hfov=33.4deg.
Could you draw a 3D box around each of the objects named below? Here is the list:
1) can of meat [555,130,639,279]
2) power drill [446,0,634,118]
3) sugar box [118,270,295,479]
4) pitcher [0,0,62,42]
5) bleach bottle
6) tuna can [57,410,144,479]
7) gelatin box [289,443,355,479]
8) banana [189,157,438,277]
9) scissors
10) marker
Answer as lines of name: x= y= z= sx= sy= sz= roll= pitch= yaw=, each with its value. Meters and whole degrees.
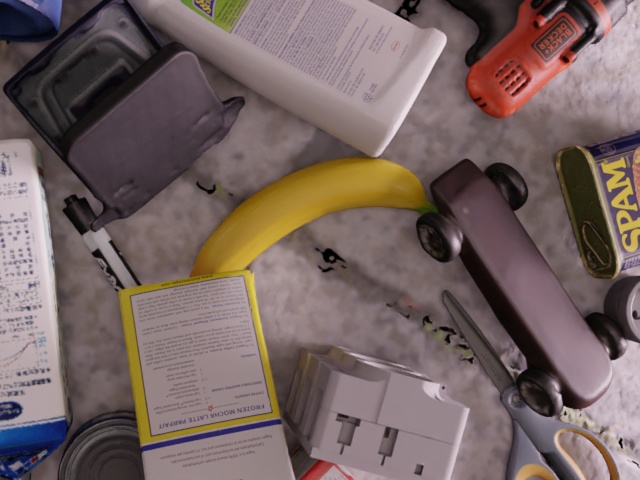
can of meat: x=0.234 y=-0.031 z=0.796 sx=0.084 sy=0.057 sz=0.102 roll=-16 pitch=91 yaw=-11
power drill: x=0.140 y=-0.212 z=0.786 sx=0.184 sy=0.057 sz=0.187 roll=-43 pitch=94 yaw=-7
sugar box: x=-0.073 y=0.110 z=0.697 sx=0.093 sy=0.048 sz=0.176 roll=-10 pitch=65 yaw=-6
pitcher: x=-0.206 y=-0.261 z=0.698 sx=0.149 sy=0.145 sz=0.243 roll=12 pitch=84 yaw=-7
bleach bottle: x=-0.043 y=-0.162 z=0.756 sx=0.251 sy=0.068 sz=0.102 roll=30 pitch=70 yaw=-2
tuna can: x=-0.140 y=0.164 z=0.747 sx=0.086 sy=0.034 sz=0.086 roll=0 pitch=88 yaw=-8
gelatin box: x=-0.016 y=0.175 z=0.737 sx=0.073 sy=0.089 sz=0.030 roll=-44 pitch=96 yaw=-7
banana: x=-0.007 y=-0.018 z=0.770 sx=0.197 sy=0.037 sz=0.069 roll=-16 pitch=89 yaw=-8
scissors: x=0.138 y=0.138 z=0.798 sx=0.201 sy=0.016 sz=0.096 roll=41 pitch=84 yaw=-5
marker: x=-0.145 y=0.020 z=0.758 sx=0.020 sy=0.020 sz=0.121 roll=-33 pitch=93 yaw=-8
